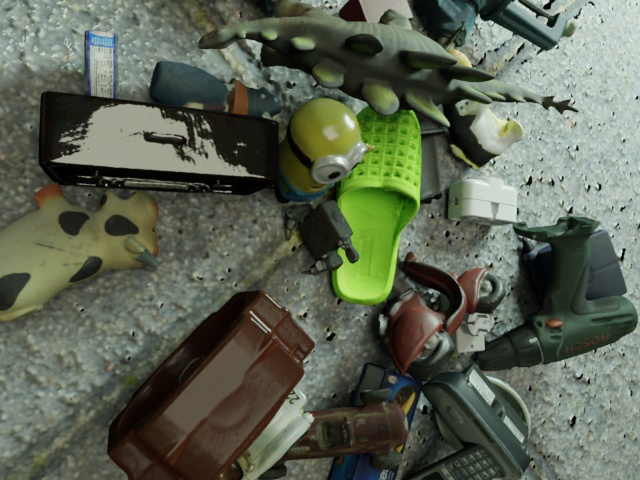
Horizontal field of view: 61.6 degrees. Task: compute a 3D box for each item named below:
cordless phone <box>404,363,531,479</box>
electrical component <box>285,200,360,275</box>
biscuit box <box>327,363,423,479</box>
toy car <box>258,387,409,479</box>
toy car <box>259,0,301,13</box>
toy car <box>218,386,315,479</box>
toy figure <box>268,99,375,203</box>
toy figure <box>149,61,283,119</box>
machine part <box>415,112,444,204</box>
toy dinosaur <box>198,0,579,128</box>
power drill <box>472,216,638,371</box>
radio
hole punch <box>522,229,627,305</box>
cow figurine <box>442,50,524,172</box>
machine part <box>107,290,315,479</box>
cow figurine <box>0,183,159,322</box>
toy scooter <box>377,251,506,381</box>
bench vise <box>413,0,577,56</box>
[{"bbox_3d":[0.160,0.259,0.694,0.146,0.184,0.089,51,28,8],"label":"cordless phone"},{"bbox_3d":[-0.002,-0.004,0.668,0.045,0.078,0.102,-16,75,-37],"label":"electrical component"},{"bbox_3d":[0.065,0.264,0.683,0.063,0.059,0.202,24,77,-19],"label":"biscuit box"},{"bbox_3d":[0.003,0.227,0.630,0.202,0.053,0.089,-6,79,0],"label":"toy car"},{"bbox_3d":[-0.068,-0.367,0.667,0.103,0.109,0.161,9,94,1],"label":"toy car"},{"bbox_3d":[-0.092,0.236,0.589,0.202,0.056,0.074,-45,69,0],"label":"toy car"},{"bbox_3d":[-0.014,-0.094,0.616,0.089,0.180,0.082,43,70,-10],"label":"toy figure"},{"bbox_3d":[-0.121,-0.172,0.644,0.154,0.058,0.064,10,88,-27],"label":"toy figure"},{"bbox_3d":[0.145,-0.119,0.761,0.084,0.039,0.138,-6,87,-27],"label":"machine part"},{"bbox_3d":[0.095,-0.202,0.639,0.471,0.199,0.105,-1,124,-23],"label":"toy dinosaur"},{"bbox_3d":[0.321,0.076,0.755,0.232,0.086,0.207,-9,96,2],"label":"power drill"},{"bbox_3d":[-0.169,-0.094,0.577,0.229,0.131,0.073,3,85,-23],"label":"radio"},{"bbox_3d":[0.390,0.049,0.823,0.116,0.092,0.142,-24,99,-19],"label":"hole punch"},{"bbox_3d":[0.209,-0.184,0.772,0.098,0.068,0.167,-41,107,7],"label":"cow figurine"},{"bbox_3d":[-0.110,0.149,0.543,0.087,0.201,0.201,48,70,-9],"label":"machine part"},{"bbox_3d":[-0.256,0.010,0.559,0.195,0.085,0.127,-37,94,-23],"label":"cow figurine"},{"bbox_3d":[0.139,0.085,0.704,0.135,0.075,0.184,39,71,25],"label":"toy scooter"},{"bbox_3d":[0.268,-0.342,0.787,0.240,0.129,0.223,24,78,-13],"label":"bench vise"}]
